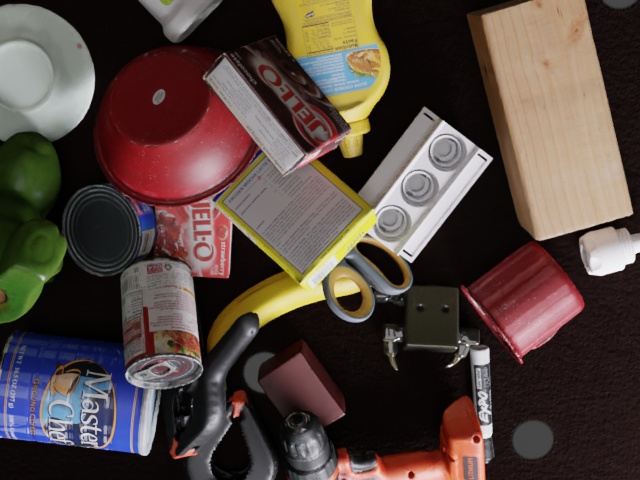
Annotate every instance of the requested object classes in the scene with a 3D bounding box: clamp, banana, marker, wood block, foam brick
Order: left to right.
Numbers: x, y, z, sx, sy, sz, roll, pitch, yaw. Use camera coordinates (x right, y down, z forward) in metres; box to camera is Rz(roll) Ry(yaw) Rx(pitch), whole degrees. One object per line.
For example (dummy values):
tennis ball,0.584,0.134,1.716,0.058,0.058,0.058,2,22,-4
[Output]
clamp,-0.119,0.120,1.013,0.039,0.120,0.171,8,110,-40
clamp,-0.083,0.254,1.066,0.164,0.036,0.210,14,105,-5
banana,-0.039,0.066,1.030,0.198,0.037,0.069,-35,120,8
foam brick,-0.018,0.145,1.036,0.053,0.051,0.078,-33,100,7
marker,0.161,0.164,1.059,0.020,0.020,0.121,-5,102,0
wood block,0.205,-0.115,0.964,0.090,0.091,0.206,-16,102,3

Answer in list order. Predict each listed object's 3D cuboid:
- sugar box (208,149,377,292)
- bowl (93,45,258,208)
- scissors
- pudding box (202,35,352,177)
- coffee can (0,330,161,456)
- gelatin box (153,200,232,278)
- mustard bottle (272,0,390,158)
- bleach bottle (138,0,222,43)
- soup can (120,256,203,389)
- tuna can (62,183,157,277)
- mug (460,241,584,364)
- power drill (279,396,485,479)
sugar box,-0.044,-0.046,0.960,0.176,0.048,0.093,42,84,18
bowl,-0.132,-0.113,0.940,0.162,0.055,0.162,-4,70,10
scissors,-0.007,0.001,0.999,0.201,0.016,0.096,33,66,-4
pudding box,-0.035,-0.117,0.916,0.113,0.089,0.039,49,122,3
coffee can,-0.225,0.144,1.008,0.140,0.103,0.103,7,102,-2
gelatin box,-0.120,-0.011,1.013,0.073,0.030,0.089,4,102,-2
mustard bottle,0.013,-0.169,0.966,0.096,0.058,0.191,-10,102,4
bleach bottle,-0.182,-0.297,0.936,0.251,0.068,0.102,44,95,-7
soup can,-0.144,0.074,0.960,0.068,0.068,0.102,-11,59,1
tuna can,-0.196,-0.011,0.995,0.086,0.033,0.086,4,100,22
mug,0.198,0.062,1.010,0.081,0.093,0.117,-37,131,2
power drill,0.059,0.204,1.013,0.187,0.057,0.184,-12,139,1
